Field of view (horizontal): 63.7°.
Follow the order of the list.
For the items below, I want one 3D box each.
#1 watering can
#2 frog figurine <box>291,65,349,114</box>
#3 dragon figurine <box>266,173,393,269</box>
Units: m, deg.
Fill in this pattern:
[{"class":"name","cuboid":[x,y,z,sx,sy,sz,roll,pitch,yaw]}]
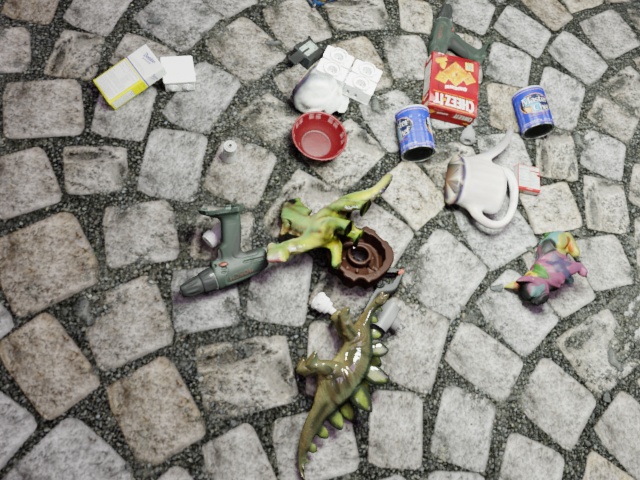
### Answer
[{"class":"watering can","cuboid":[0.481,-0.199,1.528,0.224,0.102,0.354,13,67,-8]},{"class":"frog figurine","cuboid":[0.003,-0.415,1.504,0.159,0.124,0.136,37,99,-7]},{"class":"dragon figurine","cuboid":[0.004,-0.068,1.344,0.244,0.119,0.418,18,50,26]}]
